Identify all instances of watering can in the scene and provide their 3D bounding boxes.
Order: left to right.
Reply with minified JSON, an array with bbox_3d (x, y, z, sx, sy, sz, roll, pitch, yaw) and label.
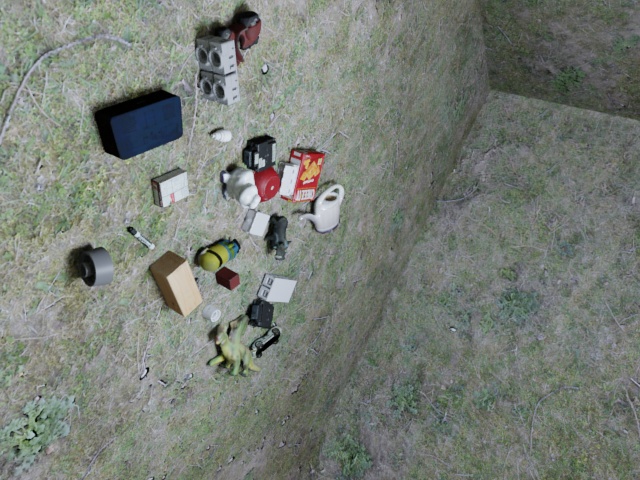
[{"bbox_3d":[0.007,-0.119,2.358,0.354,0.105,0.219,-42,144,-39],"label":"watering can"}]

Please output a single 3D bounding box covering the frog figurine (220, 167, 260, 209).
[{"bbox_3d":[-0.259,-0.180,1.804,0.124,0.160,0.135,-18,125,-56],"label":"frog figurine"}]

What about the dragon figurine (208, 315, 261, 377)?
[{"bbox_3d":[-0.332,0.439,2.169,0.406,0.122,0.244,29,75,-63],"label":"dragon figurine"}]
